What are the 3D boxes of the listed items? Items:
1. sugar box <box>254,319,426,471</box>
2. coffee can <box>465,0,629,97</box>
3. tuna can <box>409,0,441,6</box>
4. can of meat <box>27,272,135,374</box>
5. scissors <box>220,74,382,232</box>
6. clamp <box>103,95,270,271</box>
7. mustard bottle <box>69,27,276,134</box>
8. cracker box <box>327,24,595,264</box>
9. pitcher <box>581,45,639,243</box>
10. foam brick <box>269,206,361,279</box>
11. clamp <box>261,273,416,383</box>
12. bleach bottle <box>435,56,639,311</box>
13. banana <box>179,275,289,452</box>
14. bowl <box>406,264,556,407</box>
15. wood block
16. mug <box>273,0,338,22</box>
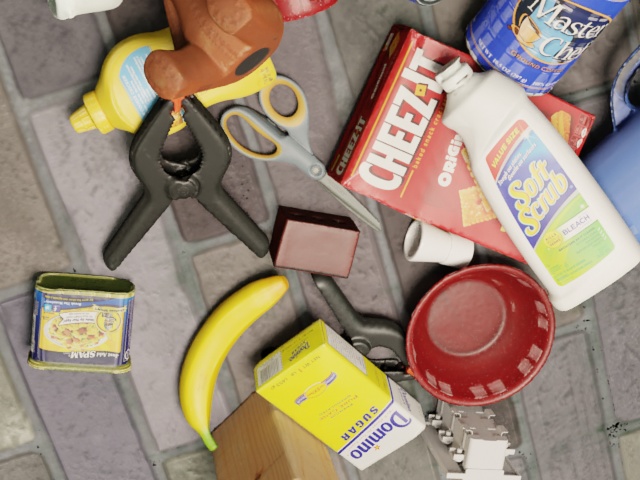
[{"bbox_3d":[0.023,0.164,1.105,0.093,0.048,0.176,-37,121,19],"label":"sugar box"},{"bbox_3d":[0.212,-0.215,0.971,0.102,0.102,0.140,21,138,-16],"label":"coffee can"},{"bbox_3d":[0.098,-0.261,0.982,0.086,0.034,0.086,-32,138,-34],"label":"tuna can"},{"bbox_3d":[-0.234,0.081,1.056,0.102,0.057,0.084,5,106,-12],"label":"can of meat"},{"bbox_3d":[-0.002,-0.091,1.057,0.201,0.016,0.096,26,103,-17],"label":"scissors"},{"bbox_3d":[-0.120,-0.053,1.013,0.164,0.036,0.210,0,129,-13],"label":"clamp"},{"bbox_3d":[-0.144,-0.150,0.991,0.191,0.058,0.096,-27,116,0],"label":"mustard bottle"},{"bbox_3d":[0.139,-0.092,1.044,0.213,0.072,0.164,22,98,-16],"label":"cracker box"},{"bbox_3d":[0.351,-0.103,1.027,0.144,0.149,0.243,21,129,-40],"label":"pitcher"},{"bbox_3d":[-0.007,0.001,1.069,0.078,0.053,0.051,9,107,-14],"label":"foam brick"},{"bbox_3d":[0.036,0.099,1.113,0.171,0.039,0.120,14,121,-19],"label":"clamp"},{"bbox_3d":[0.187,-0.059,0.990,0.103,0.068,0.250,-36,102,19],"label":"bleach bottle"},{"bbox_3d":[-0.098,0.115,1.094,0.069,0.037,0.198,24,100,3],"label":"banana"},{"bbox_3d":[0.162,0.092,1.125,0.162,0.055,0.162,-3,109,-9],"label":"bowl"},{"bbox_3d":[-0.042,0.239,1.060,0.091,0.206,0.090,-44,109,5],"label":"wood block"},{"bbox_3d":[-0.023,-0.244,0.952,0.093,0.117,0.081,-27,118,-23],"label":"mug"}]
